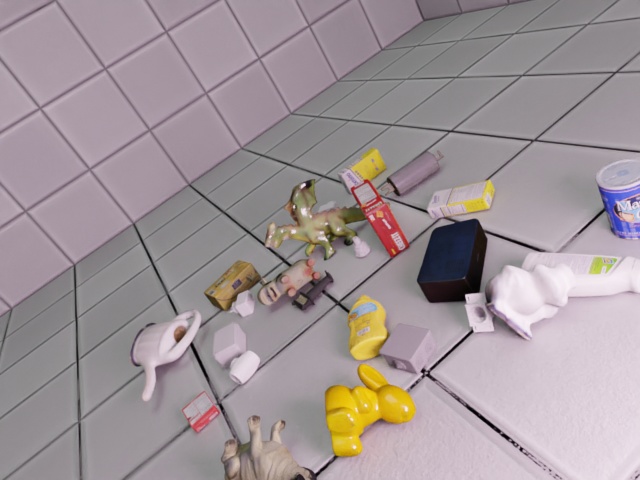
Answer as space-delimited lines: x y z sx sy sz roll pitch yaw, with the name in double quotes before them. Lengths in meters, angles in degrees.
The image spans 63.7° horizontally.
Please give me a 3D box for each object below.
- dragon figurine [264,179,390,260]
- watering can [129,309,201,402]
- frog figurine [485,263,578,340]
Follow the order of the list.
"dragon figurine" 0.005 -0.083 1.646 0.411 0.239 0.123 -36 21 -4
"watering can" -0.497 0.344 1.572 0.223 0.102 0.356 -15 30 32
"frog figurine" 0.412 0.098 1.013 0.159 0.138 0.123 -49 -4 6
